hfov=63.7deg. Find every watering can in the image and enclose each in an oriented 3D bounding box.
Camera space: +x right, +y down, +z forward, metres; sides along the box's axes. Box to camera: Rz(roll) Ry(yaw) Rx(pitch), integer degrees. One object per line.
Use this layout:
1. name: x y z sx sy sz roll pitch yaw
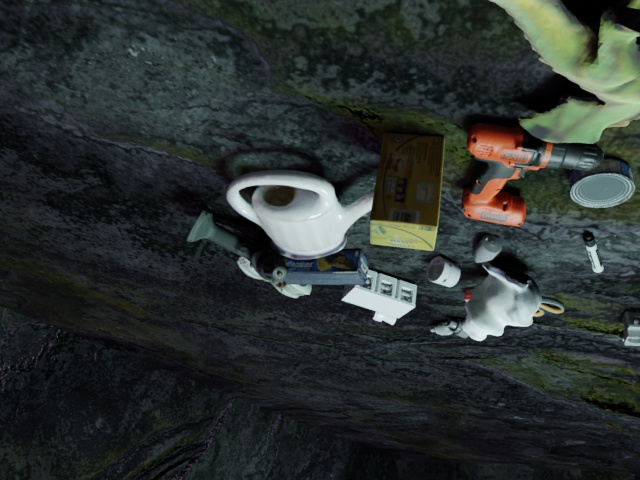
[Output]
1. watering can: 0.003 -0.047 0.930 0.348 0.106 0.219 5 -30 15

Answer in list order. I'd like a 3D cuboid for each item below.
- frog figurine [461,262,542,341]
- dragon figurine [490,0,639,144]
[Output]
1. frog figurine: 0.364 0.137 1.041 0.123 0.157 0.139 1 21 -44
2. dragon figurine: 0.315 -0.177 0.587 0.410 0.125 0.238 13 -26 1
